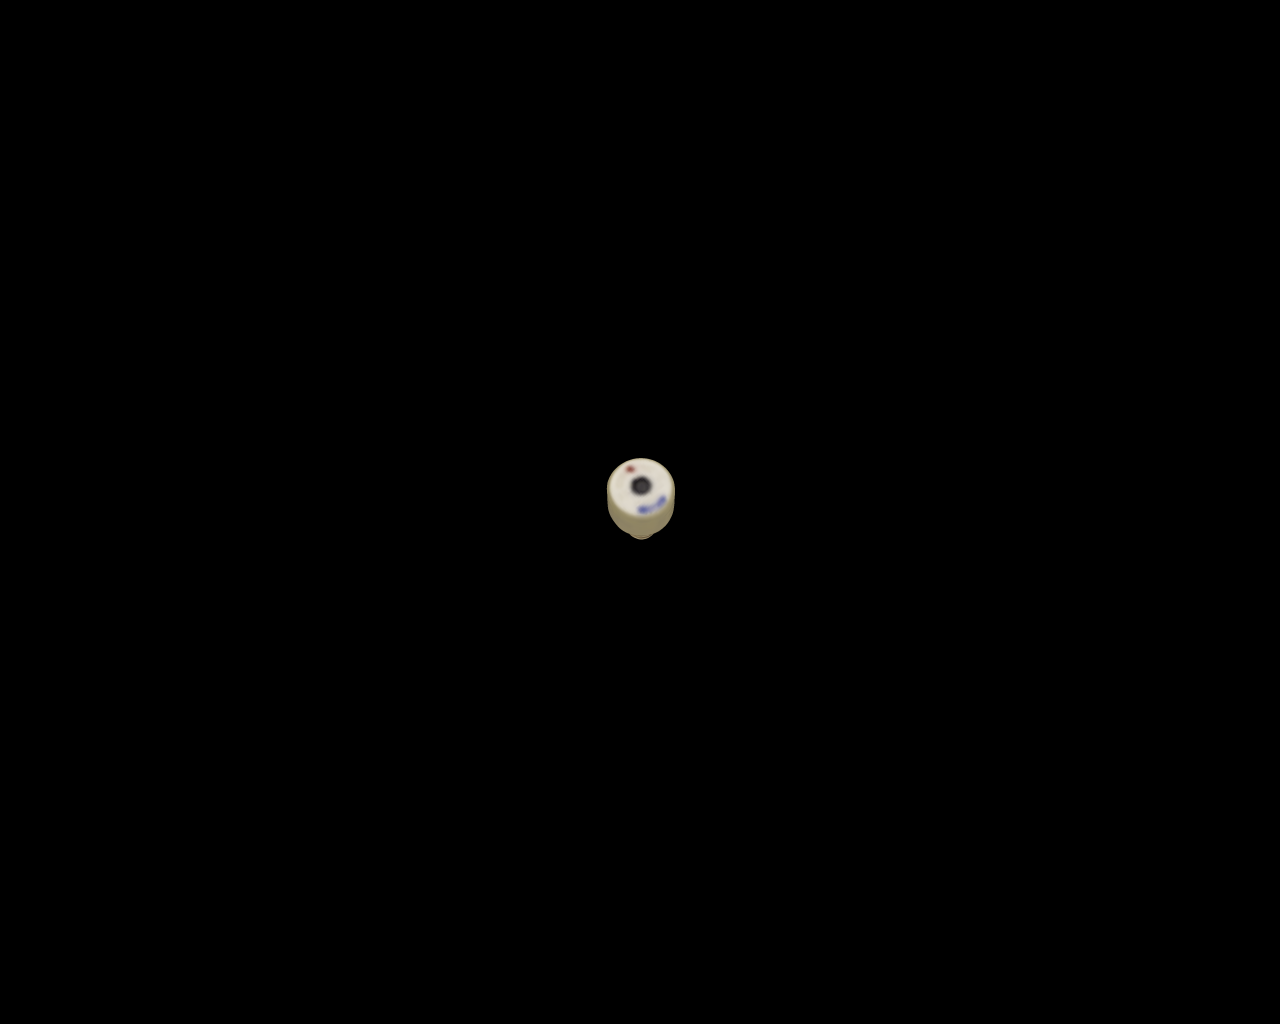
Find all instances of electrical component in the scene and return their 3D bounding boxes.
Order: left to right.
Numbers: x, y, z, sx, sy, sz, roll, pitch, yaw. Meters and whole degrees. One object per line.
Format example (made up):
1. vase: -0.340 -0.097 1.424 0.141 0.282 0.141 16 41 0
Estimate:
1. electrical component: 0.001 -0.003 0.650 0.040 0.040 0.078 0 -22 0
